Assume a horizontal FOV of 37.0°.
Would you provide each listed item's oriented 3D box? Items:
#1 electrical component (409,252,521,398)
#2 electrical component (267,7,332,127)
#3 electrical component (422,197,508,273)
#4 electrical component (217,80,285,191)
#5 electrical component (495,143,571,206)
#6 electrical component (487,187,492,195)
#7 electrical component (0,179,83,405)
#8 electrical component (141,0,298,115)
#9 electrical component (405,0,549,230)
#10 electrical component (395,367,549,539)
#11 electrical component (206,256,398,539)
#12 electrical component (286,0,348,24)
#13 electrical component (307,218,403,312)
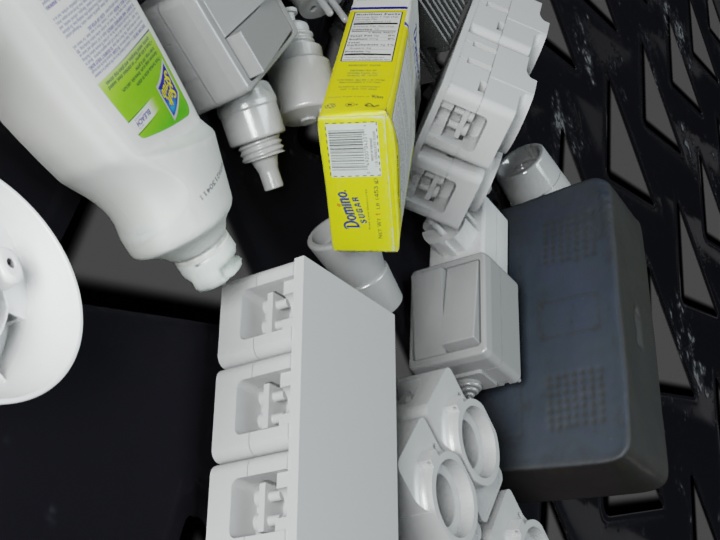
[{"bbox_3d":[0.072,0.043,0.751,0.061,0.062,0.096,39,44,-45],"label":"electrical component"},{"bbox_3d":[-0.038,-0.126,0.673,0.040,0.040,0.078,6,70,-59],"label":"electrical component"},{"bbox_3d":[0.072,-0.025,0.801,0.077,0.047,0.065,42,42,-41],"label":"electrical component"},{"bbox_3d":[-0.059,-0.076,0.619,0.035,0.035,0.061,-30,104,-60],"label":"electrical component"},{"bbox_3d":[0.153,-0.080,0.961,0.047,0.055,0.055,52,35,-26],"label":"electrical component"},{"bbox_3d":[0.079,-0.077,0.852,0.061,0.035,0.035,22,57,-51],"label":"electrical component"},{"bbox_3d":[-0.154,0.005,0.386,0.099,0.064,0.099,34,47,-48],"label":"electrical component"},{"bbox_3d":[-0.076,-0.135,0.592,0.061,0.061,0.096,59,33,-24],"label":"electrical component"},{"bbox_3d":[0.085,-0.125,0.793,0.060,0.105,0.186,23,39,-1],"label":"electrical component"},{"bbox_3d":[0.060,0.167,0.671,0.186,0.060,0.105,63,31,-18],"label":"electrical component"},{"bbox_3d":[-0.030,0.083,0.559,0.089,0.062,0.150,34,47,-48],"label":"electrical component"},{"bbox_3d":[-0.034,-0.190,0.694,0.079,0.043,0.077,56,24,20],"label":"electrical component"},{"bbox_3d":[0.000,0.000,0.675,0.065,0.044,0.044,64,31,-26],"label":"electrical component"}]
